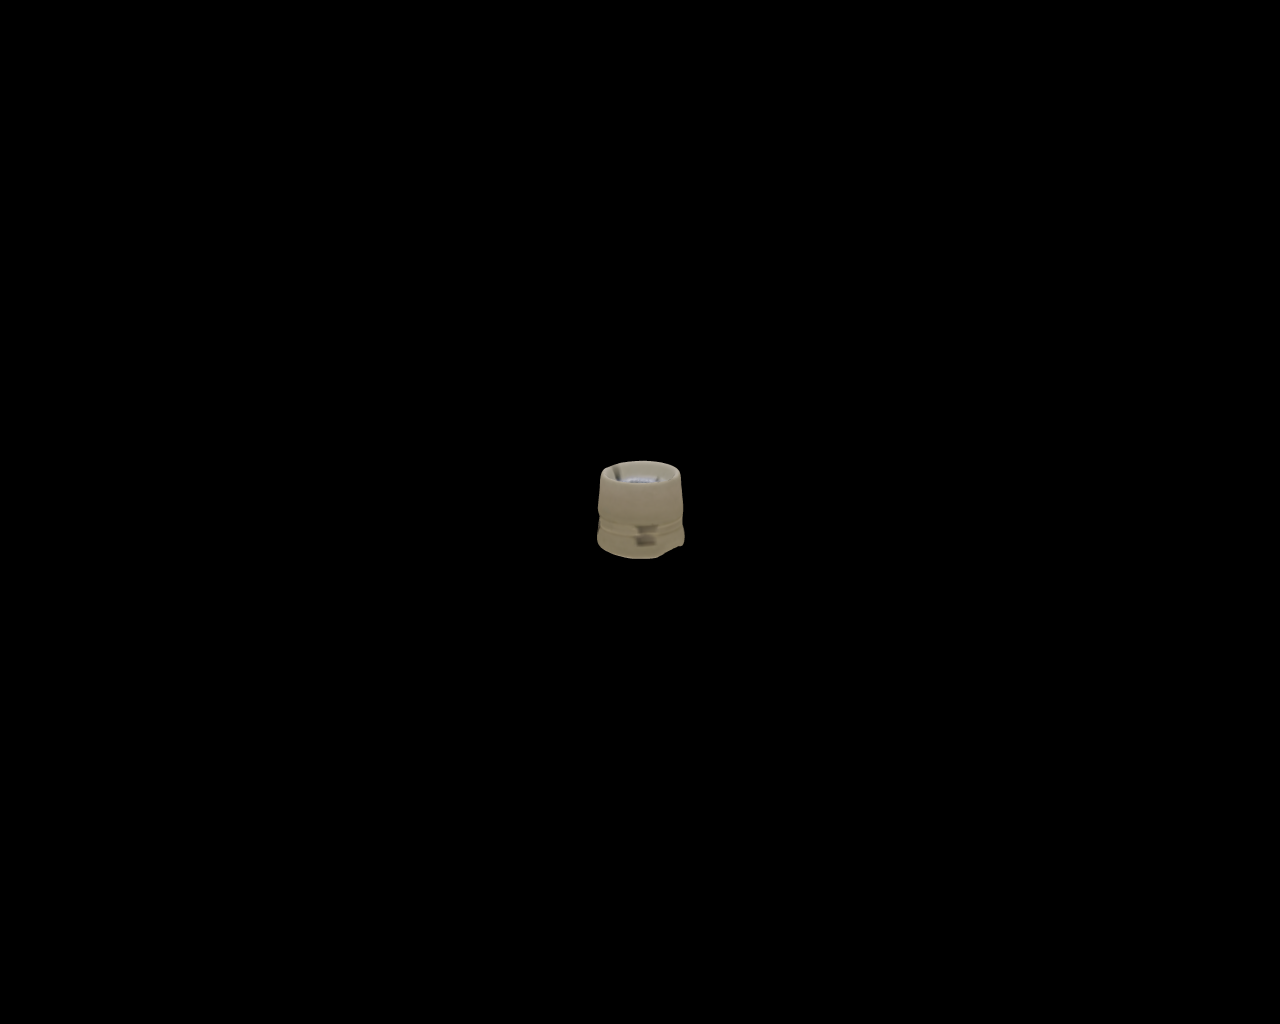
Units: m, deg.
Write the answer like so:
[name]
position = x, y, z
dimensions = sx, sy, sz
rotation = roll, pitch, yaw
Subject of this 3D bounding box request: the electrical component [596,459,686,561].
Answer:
[electrical component]
position = 0.001, -0.003, 0.650
dimensions = 0.055, 0.047, 0.055
rotation = 0, 20, 0
